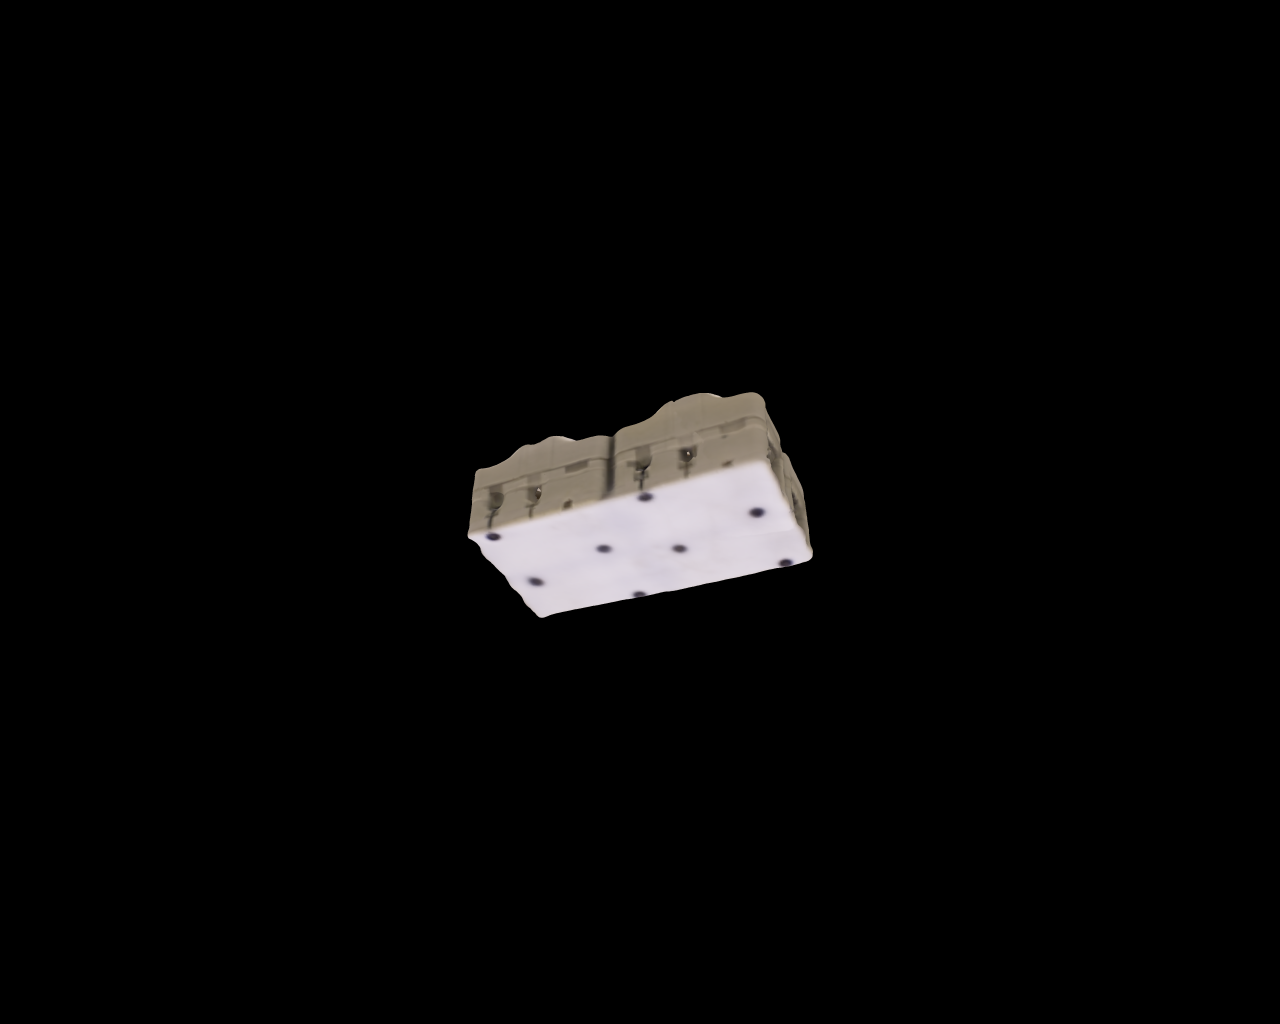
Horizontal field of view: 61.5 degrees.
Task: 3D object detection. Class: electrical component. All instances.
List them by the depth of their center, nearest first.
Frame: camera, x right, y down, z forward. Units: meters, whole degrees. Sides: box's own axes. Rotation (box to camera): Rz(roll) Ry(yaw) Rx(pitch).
[{"bbox_3d":[0.001,-0.003,0.650,0.186,0.060,0.105,-14,-40,17],"label":"electrical component"}]
